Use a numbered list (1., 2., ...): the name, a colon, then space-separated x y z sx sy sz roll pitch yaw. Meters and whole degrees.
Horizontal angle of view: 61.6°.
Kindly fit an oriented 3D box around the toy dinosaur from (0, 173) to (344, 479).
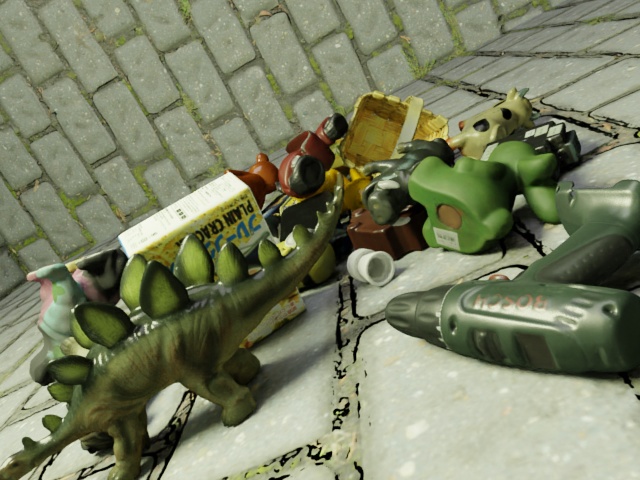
1. toy dinosaur: -0.144 0.105 0.579 0.471 0.198 0.105 -33 20 -10

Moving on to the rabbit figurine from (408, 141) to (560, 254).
1. rabbit figurine: 0.217 -0.072 0.657 0.170 0.121 0.159 -39 26 -25

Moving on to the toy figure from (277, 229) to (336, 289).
1. toy figure: -0.060 0.048 0.826 0.180 0.089 0.082 -32 26 21

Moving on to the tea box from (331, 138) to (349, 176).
1. tea box: 0.079 -0.175 1.169 0.170 0.068 0.098 -18 -25 -18

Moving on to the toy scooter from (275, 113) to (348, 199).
1. toy scooter: -0.029 -0.143 0.960 0.135 0.075 0.184 -9 46 52

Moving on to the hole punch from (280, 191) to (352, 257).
1. hole punch: -0.002 -0.003 0.905 0.142 0.092 0.116 -19 48 22

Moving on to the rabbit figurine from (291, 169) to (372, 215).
1. rabbit figurine: 0.048 -0.082 1.039 0.173 0.121 0.162 5 24 39

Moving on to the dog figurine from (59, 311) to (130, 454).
1. dog figurine: -0.256 0.186 0.732 0.172 0.121 0.191 -37 32 -18

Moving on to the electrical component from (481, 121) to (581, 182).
1. electrical component: 0.300 -0.118 0.774 0.134 0.058 0.115 -15 23 38

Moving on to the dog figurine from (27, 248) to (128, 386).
1. dog figurine: -0.381 0.137 0.873 0.109 0.219 0.191 -8 8 45

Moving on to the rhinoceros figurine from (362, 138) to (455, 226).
1. rhinoceros figurine: 0.122 -0.080 0.751 0.112 0.073 0.190 6 33 40

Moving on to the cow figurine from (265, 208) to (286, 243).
1. cow figurine: -0.087 -0.015 1.029 0.068 0.098 0.167 -31 15 15

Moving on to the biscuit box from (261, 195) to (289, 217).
1. biscuit box: -0.100 -0.047 1.213 0.063 0.059 0.203 -19 19 31

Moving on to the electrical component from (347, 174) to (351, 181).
1. electrical component: 0.099 -0.129 1.132 0.102 0.078 0.045 -27 39 25

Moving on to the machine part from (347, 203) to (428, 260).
1. machine part: 0.128 -0.035 0.809 0.179 0.056 0.179 -25 17 8

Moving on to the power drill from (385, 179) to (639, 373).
1. power drill: 0.190 0.027 0.476 0.207 0.085 0.232 -32 17 -25

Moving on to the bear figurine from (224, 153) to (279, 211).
1. bear figurine: -0.169 -0.116 1.233 0.132 0.120 0.196 -33 9 27

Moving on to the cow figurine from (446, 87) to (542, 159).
1. cow figurine: 0.316 -0.205 0.966 0.127 0.085 0.195 -19 18 40
